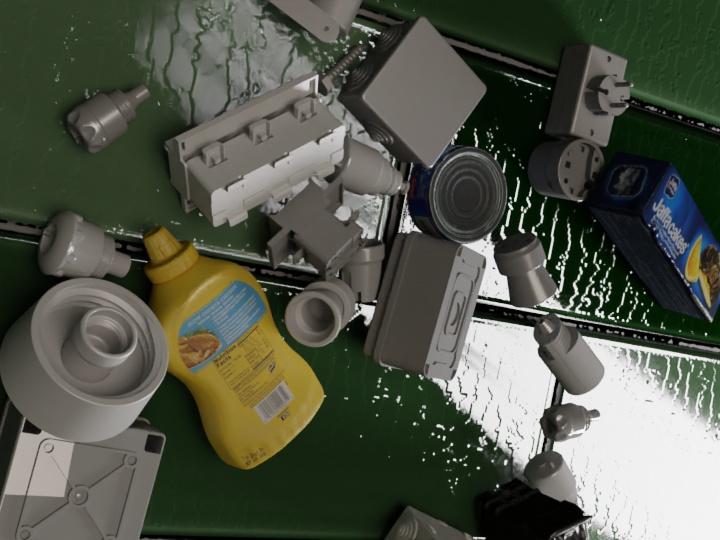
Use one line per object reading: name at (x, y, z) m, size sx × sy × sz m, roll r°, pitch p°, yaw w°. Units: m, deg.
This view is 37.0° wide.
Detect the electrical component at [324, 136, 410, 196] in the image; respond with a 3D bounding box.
electrical component at (0.006, -0.079, 0.874) m, size 0.078 × 0.040 × 0.040 m, roll 20°, pitch 86°, yaw -31°

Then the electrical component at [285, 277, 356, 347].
electrical component at (-0.030, 0.032, 0.847) m, size 0.045 × 0.055 × 0.045 m, roll 3°, pitch 104°, yaw 13°

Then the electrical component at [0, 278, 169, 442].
electrical component at (-0.184, 0.056, 0.737) m, size 0.108 × 0.060 × 0.108 m, roll 23°, pitch 47°, yaw -26°

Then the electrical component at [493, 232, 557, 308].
electrical component at (0.148, 0.000, 0.965) m, size 0.045 × 0.045 × 0.055 m, roll -32°, pitch 111°, yaw -23°

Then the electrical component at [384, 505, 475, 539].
electrical component at (0.075, 0.255, 0.925) m, size 0.100 × 0.100 × 0.048 m, roll 32°, pitch 93°, yaw -30°

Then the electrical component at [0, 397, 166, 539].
electrical component at (-0.208, 0.154, 0.769) m, size 0.109 × 0.056 × 0.108 m, roll 16°, pitch 88°, yaw -31°

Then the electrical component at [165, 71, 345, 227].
electrical component at (-0.075, -0.087, 0.804) m, size 0.121 × 0.063 × 0.078 m, roll -30°, pitch 151°, yaw -24°

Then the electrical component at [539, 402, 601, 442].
electrical component at (0.203, 0.142, 1.023) m, size 0.061 × 0.035 × 0.035 m, roll -7°, pitch 100°, yaw -32°

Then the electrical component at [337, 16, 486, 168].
electrical component at (0.041, -0.144, 0.881) m, size 0.100 × 0.048 × 0.099 m, roll 43°, pitch 75°, yaw -28°

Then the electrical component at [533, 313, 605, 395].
electrical component at (0.189, 0.074, 1.000) m, size 0.043 × 0.043 × 0.081 m, roll -48°, pitch 117°, yaw -16°

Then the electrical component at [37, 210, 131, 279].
electrical component at (-0.194, -0.012, 0.764) m, size 0.062 × 0.048 × 0.048 m, roll 23°, pitch 85°, yaw -37°

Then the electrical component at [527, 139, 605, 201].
electrical component at (0.185, -0.091, 0.974) m, size 0.055 × 0.047 × 0.055 m, roll -4°, pitch 99°, yaw -30°

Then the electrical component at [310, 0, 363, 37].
electrical component at (-0.016, -0.220, 0.842) m, size 0.040 × 0.040 × 0.078 m, roll 26°, pitch 84°, yaw -30°

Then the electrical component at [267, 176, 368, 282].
electrical component at (-0.032, -0.029, 0.839) m, size 0.064 × 0.042 × 0.081 m, roll 40°, pitch 72°, yaw 16°

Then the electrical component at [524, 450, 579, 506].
electrical component at (0.186, 0.207, 1.018) m, size 0.040 × 0.040 × 0.078 m, roll -40°, pitch 115°, yaw -20°

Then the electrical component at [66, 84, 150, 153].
electrical component at (-0.177, -0.112, 0.766) m, size 0.061 × 0.035 × 0.035 m, roll -40°, pitch 114°, yaw -23°

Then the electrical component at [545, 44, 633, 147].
electrical component at (0.216, -0.156, 0.967) m, size 0.047 × 0.076 × 0.083 m, roll 14°, pitch 89°, yaw -31°

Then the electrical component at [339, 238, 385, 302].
electrical component at (0.000, 0.000, 0.882) m, size 0.040 × 0.040 × 0.046 m, roll -7°, pitch 105°, yaw -30°

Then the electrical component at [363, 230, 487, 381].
electrical component at (0.054, 0.030, 0.891) m, size 0.078 × 0.057 × 0.113 m, roll 20°, pitch 85°, yaw -63°
